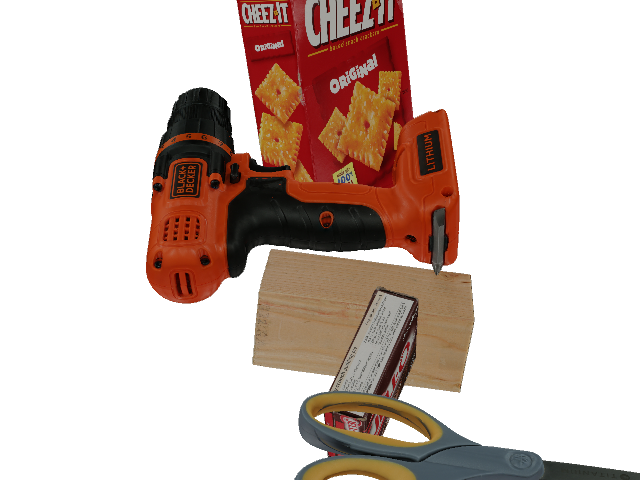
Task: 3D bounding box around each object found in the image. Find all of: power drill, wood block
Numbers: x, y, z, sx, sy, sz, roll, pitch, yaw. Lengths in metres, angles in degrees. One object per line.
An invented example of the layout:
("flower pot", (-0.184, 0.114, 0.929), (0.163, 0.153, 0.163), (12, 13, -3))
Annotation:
("power drill", (-0.012, -0.039, 0.664), (0.187, 0.057, 0.184), (-4, 43, 3))
("wood block", (0.042, 0.079, 1.066), (0.206, 0.090, 0.090), (7, 28, 2))

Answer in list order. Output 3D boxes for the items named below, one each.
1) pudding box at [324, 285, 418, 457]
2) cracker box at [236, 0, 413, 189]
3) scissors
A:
("pudding box", (0.039, 0.105, 0.811), (0.039, 0.113, 0.090), (16, -33, 14))
("cracker box", (0.014, -0.138, 0.976), (0.072, 0.214, 0.163), (9, 25, 37))
("scissors", (0.075, 0.111, 0.470), (0.202, 0.016, 0.096), (14, 31, 22))
